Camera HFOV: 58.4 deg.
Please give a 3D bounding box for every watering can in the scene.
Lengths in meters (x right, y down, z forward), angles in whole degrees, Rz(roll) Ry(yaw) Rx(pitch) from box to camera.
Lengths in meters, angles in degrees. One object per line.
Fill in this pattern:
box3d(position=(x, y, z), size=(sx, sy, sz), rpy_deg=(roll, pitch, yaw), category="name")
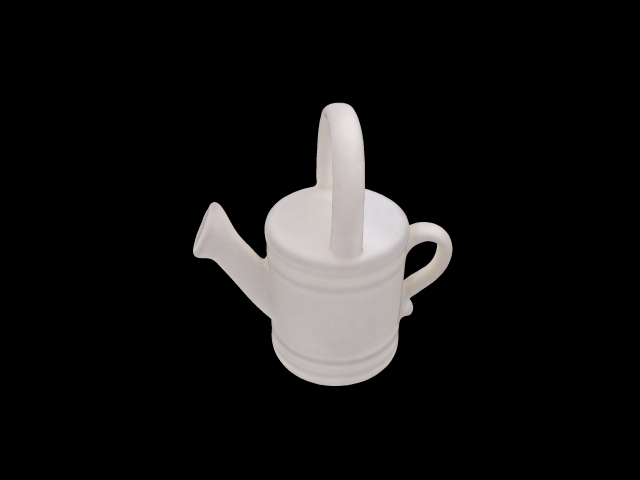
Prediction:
box3d(position=(0.004, 0.003, 0.398), size=(0.173, 0.194, 0.100), rpy_deg=(-16, 39, -21), category="watering can")
